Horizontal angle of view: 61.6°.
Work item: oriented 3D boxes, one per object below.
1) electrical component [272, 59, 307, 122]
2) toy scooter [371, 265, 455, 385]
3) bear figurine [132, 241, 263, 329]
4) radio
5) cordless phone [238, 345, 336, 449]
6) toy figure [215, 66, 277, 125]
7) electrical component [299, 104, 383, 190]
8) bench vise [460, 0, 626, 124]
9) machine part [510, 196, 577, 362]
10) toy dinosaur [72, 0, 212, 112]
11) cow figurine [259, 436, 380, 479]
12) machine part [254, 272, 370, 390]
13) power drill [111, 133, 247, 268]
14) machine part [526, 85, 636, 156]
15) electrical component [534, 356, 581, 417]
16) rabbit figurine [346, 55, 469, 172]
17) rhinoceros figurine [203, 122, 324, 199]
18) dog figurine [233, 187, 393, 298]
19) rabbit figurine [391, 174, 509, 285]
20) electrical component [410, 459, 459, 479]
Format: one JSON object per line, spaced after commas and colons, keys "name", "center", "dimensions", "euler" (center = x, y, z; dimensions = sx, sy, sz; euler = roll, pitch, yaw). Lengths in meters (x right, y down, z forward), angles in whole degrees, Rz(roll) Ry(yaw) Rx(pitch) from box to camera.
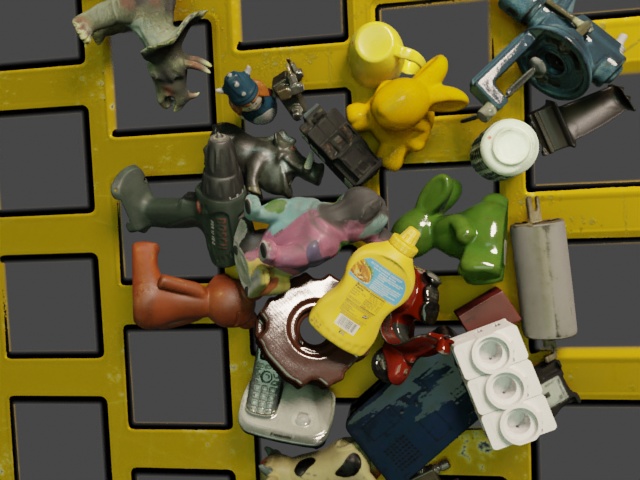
{"name": "electrical component", "center": [-0.042, -0.229, 0.813], "dimensions": [0.045, 0.102, 0.078], "euler": [-31, 112, 15]}
{"name": "toy scooter", "center": [0.138, 0.115, 0.768], "dimensions": [0.075, 0.135, 0.184], "euler": [20, 69, -27]}
{"name": "bear figurine", "center": [-0.194, 0.079, 0.849], "dimensions": [0.196, 0.120, 0.132], "euler": [-4, 48, -17]}
{"name": "radio", "center": [0.156, 0.248, 0.823], "dimensions": [0.229, 0.073, 0.131], "euler": [-44, 86, 6]}
{"name": "cordless phone", "center": [-0.042, 0.219, 0.845], "dimensions": [0.147, 0.088, 0.184], "euler": [9, 88, 7]}
{"name": "toy figure", "center": [-0.100, -0.208, 0.789], "dimensions": [0.058, 0.154, 0.064], "euler": [29, 95, 7]}
{"name": "electrical component", "center": [0.028, -0.137, 0.794], "dimensions": [0.058, 0.115, 0.134], "euler": [-42, 90, -1]}
{"name": "bench vise", "center": [0.287, -0.263, 0.740], "dimensions": [0.240, 0.129, 0.223], "euler": [-44, 92, -8]}
{"name": "machine part", "center": [0.328, 0.056, 0.787], "dimensions": [0.079, 0.079, 0.243], "euler": [-8, 92, 8]}
{"name": "toy dinosaur", "center": [-0.283, -0.409, 0.827], "dimensions": [0.192, 0.131, 0.404], "euler": [-13, 87, -4]}
{"name": "cow figurine", "center": [-0.013, 0.370, 0.845], "dimensions": [0.195, 0.085, 0.127], "euler": [-27, 96, 10]}
{"name": "machine part", "center": [-0.009, 0.136, 0.814], "dimensions": [0.179, 0.056, 0.179], "euler": [2, 73, -8]}
{"name": "power drill", "center": [-0.204, -0.066, 0.811], "dimensions": [0.207, 0.086, 0.231], "euler": [4, 131, 14]}
{"name": "machine part", "center": [0.382, -0.183, 0.787], "dimensions": [0.139, 0.039, 0.084], "euler": [-22, 85, 10]}
{"name": "electrical component", "center": [0.317, 0.234, 0.801], "dimensions": [0.119, 0.048, 0.075], "euler": [-31, 90, -3]}
{"name": "rabbit figurine", "center": [0.123, -0.178, 0.754], "dimensions": [0.162, 0.173, 0.122], "euler": [-26, 86, 12]}
{"name": "rhinoceros figurine", "center": [-0.087, -0.122, 0.838], "dimensions": [0.190, 0.073, 0.112], "euler": [22, 85, 7]}
{"name": "dog figurine", "center": [-0.002, -0.002, 0.779], "dimensions": [0.219, 0.191, 0.108], "euler": [-7, 58, -25]}
{"name": "rabbit figurine", "center": [0.183, -0.015, 0.786], "dimensions": [0.170, 0.121, 0.159], "euler": [3, 90, 22]}
{"name": "electrical component", "center": [0.173, 0.390, 0.853], "dimensions": [0.094, 0.021, 0.063], "euler": [-31, 89, 9]}
